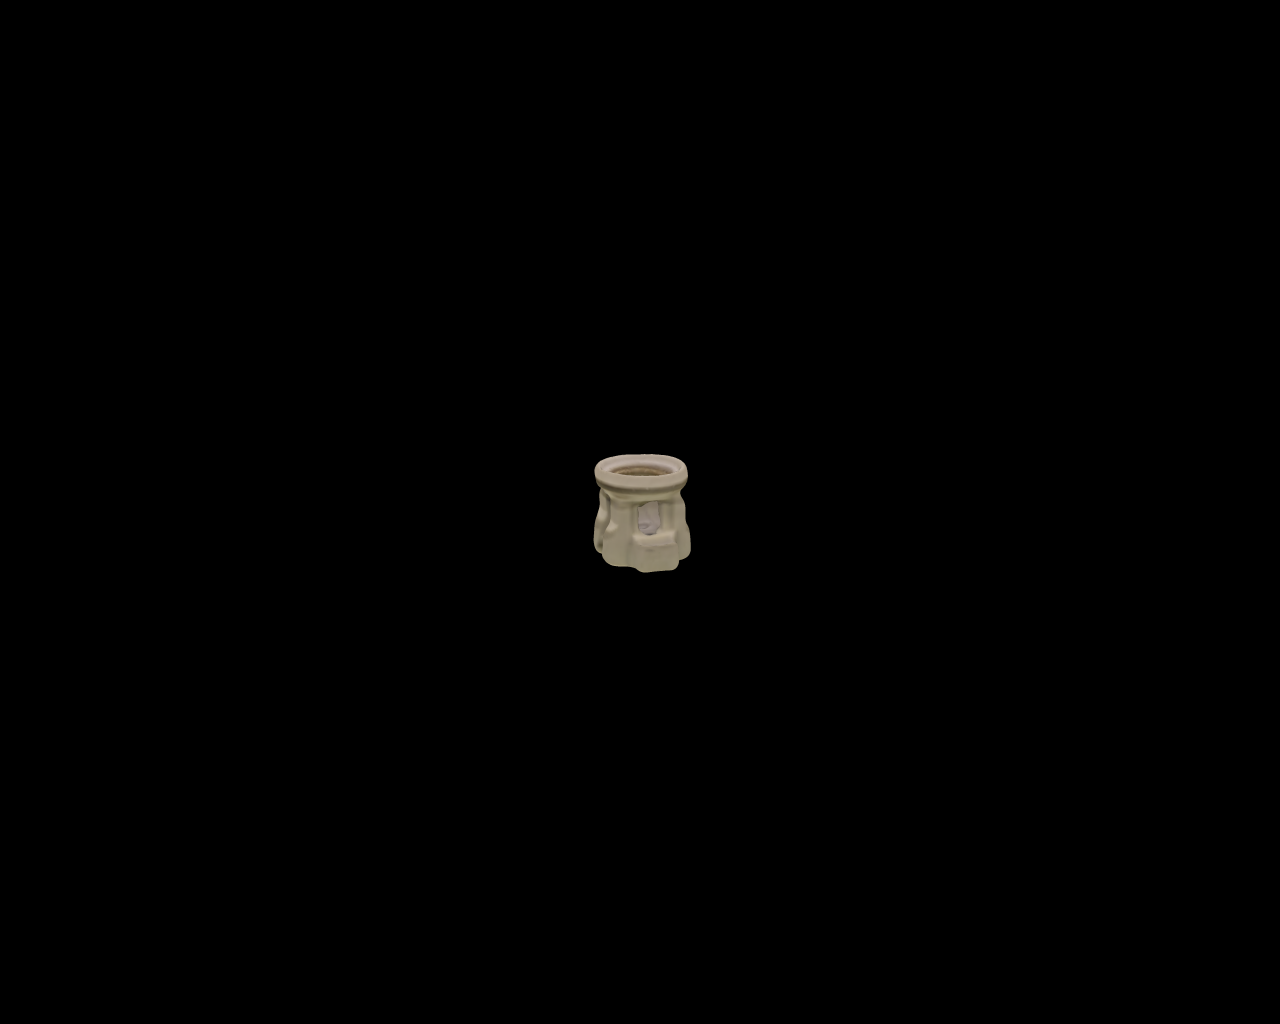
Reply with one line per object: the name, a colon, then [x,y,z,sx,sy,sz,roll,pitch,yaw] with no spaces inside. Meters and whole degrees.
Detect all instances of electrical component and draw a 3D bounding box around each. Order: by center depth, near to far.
electrical component: [0.001,-0.003,0.650,0.058,0.056,0.078,-5,19,-15]
